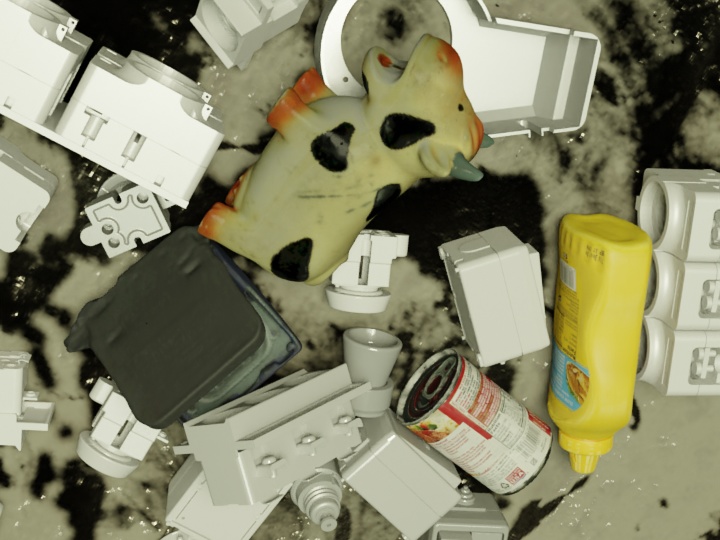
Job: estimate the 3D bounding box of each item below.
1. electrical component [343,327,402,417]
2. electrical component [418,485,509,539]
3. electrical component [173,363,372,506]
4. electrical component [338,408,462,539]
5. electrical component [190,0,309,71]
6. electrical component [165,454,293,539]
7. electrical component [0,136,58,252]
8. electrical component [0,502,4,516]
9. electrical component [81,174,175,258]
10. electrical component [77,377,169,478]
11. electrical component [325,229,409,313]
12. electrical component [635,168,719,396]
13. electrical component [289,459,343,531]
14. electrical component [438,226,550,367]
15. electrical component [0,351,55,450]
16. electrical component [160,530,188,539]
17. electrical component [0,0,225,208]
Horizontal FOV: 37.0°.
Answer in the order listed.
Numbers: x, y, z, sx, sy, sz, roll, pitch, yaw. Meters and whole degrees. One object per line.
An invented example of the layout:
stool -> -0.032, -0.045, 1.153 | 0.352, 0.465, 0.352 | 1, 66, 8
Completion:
electrical component -> 0.005, 0.076, 0.798 | 0.045, 0.045, 0.055 | 8, 106, -11
electrical component -> 0.078, 0.217, 0.844 | 0.062, 0.061, 0.096 | 5, 106, -10
electrical component -> -0.055, 0.114, 0.743 | 0.079, 0.121, 0.063 | -12, 95, 40
electrical component -> 0.025, 0.145, 0.813 | 0.061, 0.061, 0.096 | -43, 108, 6
electrical component -> -0.070, -0.171, 0.697 | 0.064, 0.081, 0.042 | -38, 88, -24
electrical component -> -0.101, 0.161, 0.803 | 0.062, 0.061, 0.096 | 32, 107, -18
electrical component -> -0.252, -0.061, 0.711 | 0.089, 0.055, 0.050 | 35, 99, -17
electrical component -> -0.299, 0.176, 0.785 | 0.078, 0.040, 0.040 | 29, 101, -16
electrical component -> -0.156, -0.041, 0.732 | 0.066, 0.055, 0.048 | -23, 109, -1
electrical component -> -0.174, 0.117, 0.784 | 0.066, 0.048, 0.055 | 30, 93, -16
electrical component -> 0.000, 0.000, 0.774 | 0.066, 0.048, 0.055 | 4, 99, -10
electrical component -> 0.237, 0.007, 0.788 | 0.062, 0.089, 0.150 | 1, 107, -9
electrical component -> -0.032, 0.164, 0.806 | 0.040, 0.078, 0.040 | -8, 122, -13
electrical component -> 0.103, 0.023, 0.788 | 0.061, 0.061, 0.096 | -17, 109, -3
electrical component -> -0.260, 0.090, 0.764 | 0.081, 0.042, 0.063 | 4, 105, -11
electrical component -> -0.111, 0.239, 0.831 | 0.079, 0.044, 0.077 | -16, 108, -3
electrical component -> -0.179, -0.120, 0.678 | 0.186, 0.105, 0.060 | 28, 101, -16
